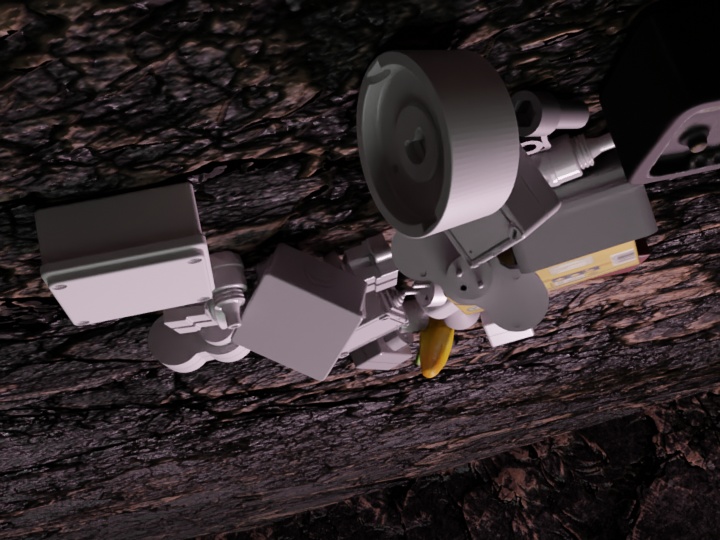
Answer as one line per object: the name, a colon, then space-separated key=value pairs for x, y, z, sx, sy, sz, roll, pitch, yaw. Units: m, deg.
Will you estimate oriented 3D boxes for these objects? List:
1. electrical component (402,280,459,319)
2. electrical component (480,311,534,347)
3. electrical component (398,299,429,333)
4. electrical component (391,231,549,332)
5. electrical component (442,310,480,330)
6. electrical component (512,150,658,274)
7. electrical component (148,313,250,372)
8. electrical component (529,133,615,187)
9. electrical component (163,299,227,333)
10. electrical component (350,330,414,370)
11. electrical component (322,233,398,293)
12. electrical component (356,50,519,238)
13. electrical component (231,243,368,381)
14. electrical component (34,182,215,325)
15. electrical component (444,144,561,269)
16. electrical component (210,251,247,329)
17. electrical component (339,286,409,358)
electrical component: x=0.079 y=0.016 z=1.056 sx=0.079 sy=0.044 sz=0.077 roll=-3 pitch=160 yaw=-31
electrical component: x=0.146 y=0.028 z=1.128 sx=0.047 sy=0.065 sz=0.076 roll=-17 pitch=135 yaw=11
electrical component: x=0.042 y=0.051 z=1.160 sx=0.061 sy=0.035 sz=0.035 roll=-8 pitch=163 yaw=-9
electrical component: x=0.089 y=0.004 z=0.872 sx=0.138 sy=0.052 sz=0.073 roll=29 pitch=-172 yaw=2
electrical component: x=0.102 y=0.034 z=1.141 sx=0.044 sy=0.044 sz=0.065 roll=-16 pitch=159 yaw=7
electrical component: x=0.170 y=-0.048 z=0.849 sx=0.113 sy=0.057 sz=0.078 roll=-18 pitch=-167 yaw=14
electrical component: x=-0.129 y=0.053 z=0.995 sx=0.138 sy=0.052 sz=0.073 roll=-14 pitch=163 yaw=3
electrical component: x=0.160 y=-0.086 z=0.803 sx=0.061 sy=0.035 sz=0.035 roll=-21 pitch=162 yaw=16
electrical component: x=-0.136 y=0.029 z=0.926 sx=0.055 sy=0.048 sz=0.066 roll=-8 pitch=164 yaw=7
electrical component: x=0.034 y=0.075 z=1.208 sx=0.077 sy=0.047 sz=0.066 roll=-32 pitch=156 yaw=28
electrical component: x=0.000 y=0.000 z=0.939 sx=0.055 sy=0.048 sz=0.066 roll=-20 pitch=164 yaw=-6
electrical component: x=0.050 y=-0.077 z=0.627 sx=0.060 sy=0.108 sz=0.108 roll=-13 pitch=165 yaw=-26
electrical component: x=-0.050 y=0.034 z=0.904 sx=0.100 sy=0.048 sz=0.099 roll=25 pitch=129 yaw=-8
electrical component: x=-0.162 y=-0.010 z=0.756 sx=0.109 sy=0.056 sz=0.108 roll=-11 pitch=163 yaw=-8
electrical component: x=0.084 y=-0.062 z=0.745 sx=0.061 sy=0.096 sz=0.062 roll=-36 pitch=-179 yaw=-40
electrical component: x=-0.108 y=0.017 z=0.878 sx=0.035 sy=0.061 sz=0.035 roll=-13 pitch=163 yaw=-4
electrical component: x=-0.001 y=0.035 z=1.037 sx=0.096 sy=0.061 sz=0.062 roll=-28 pitch=160 yaw=16
